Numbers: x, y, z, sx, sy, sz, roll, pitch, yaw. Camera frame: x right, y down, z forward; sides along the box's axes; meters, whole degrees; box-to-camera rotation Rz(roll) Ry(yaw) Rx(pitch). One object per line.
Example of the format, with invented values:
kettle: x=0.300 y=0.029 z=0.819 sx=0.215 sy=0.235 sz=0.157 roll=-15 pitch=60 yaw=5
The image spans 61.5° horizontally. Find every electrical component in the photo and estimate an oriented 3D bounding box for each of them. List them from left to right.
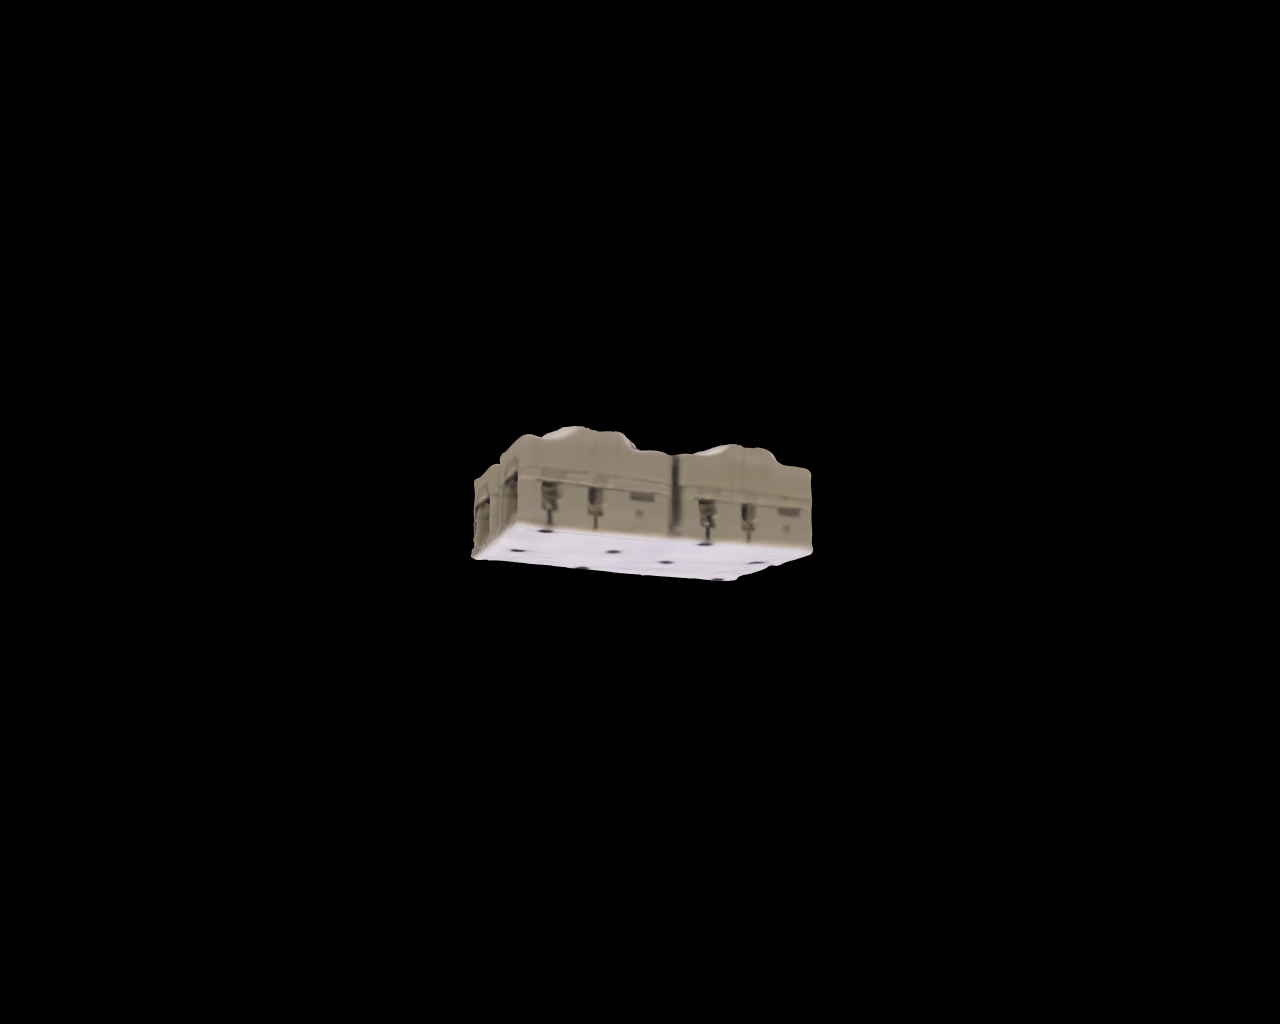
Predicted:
electrical component: x=0.001 y=-0.003 z=0.650 sx=0.186 sy=0.060 sz=0.105 roll=6 pitch=-15 yaw=-22
